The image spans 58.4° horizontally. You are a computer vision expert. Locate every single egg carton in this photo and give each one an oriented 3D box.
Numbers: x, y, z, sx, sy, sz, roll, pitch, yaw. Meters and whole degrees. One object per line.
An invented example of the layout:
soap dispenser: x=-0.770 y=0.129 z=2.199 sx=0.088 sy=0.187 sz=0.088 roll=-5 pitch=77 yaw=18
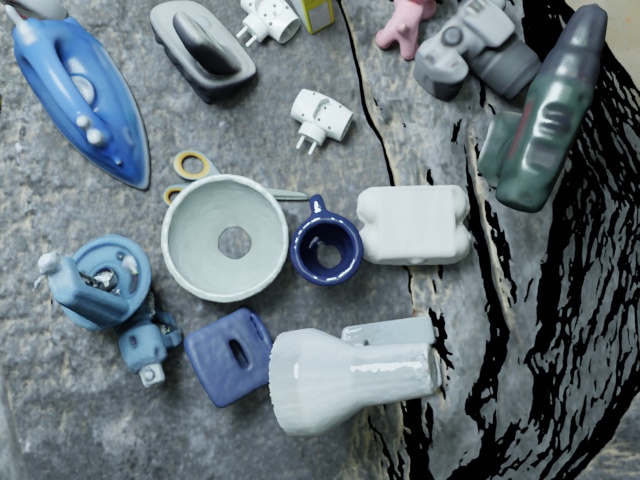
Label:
egg carton: x=0.124 y=-0.019 z=0.763 sx=0.150 sy=0.069 sz=0.107 roll=-2 pitch=85 yaw=2

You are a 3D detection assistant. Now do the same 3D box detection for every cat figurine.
cat figurine: x=0.125 y=-0.326 z=0.764 sx=0.067 sy=0.118 sz=0.128 roll=20 pitch=86 yaw=4

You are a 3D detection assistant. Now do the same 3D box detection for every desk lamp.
desk lamp: x=0.052 y=0.151 z=0.679 sx=0.203 sy=0.213 sz=0.118 roll=-10 pitch=85 yaw=1

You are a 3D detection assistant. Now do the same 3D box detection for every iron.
iron: x=-0.317 y=-0.186 z=0.756 sx=0.118 sy=0.141 sz=0.258 roll=-34 pitch=85 yaw=-1

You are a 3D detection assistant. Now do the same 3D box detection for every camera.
camera: x=0.219 y=-0.245 z=0.763 sx=0.137 sy=0.101 sz=0.143 roll=45 pitch=88 yaw=5

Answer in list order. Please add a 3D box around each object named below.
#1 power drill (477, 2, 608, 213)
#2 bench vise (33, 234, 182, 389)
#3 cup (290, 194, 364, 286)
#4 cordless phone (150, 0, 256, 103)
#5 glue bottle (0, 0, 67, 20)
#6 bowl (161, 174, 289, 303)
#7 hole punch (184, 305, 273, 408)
power drill: x=0.262 y=-0.140 z=0.698 sx=0.075 sy=0.208 sz=0.230 roll=18 pitch=86 yaw=4
bench vise: x=-0.242 y=0.076 z=0.692 sx=0.207 sy=0.220 sz=0.121 roll=44 pitch=88 yaw=5
cup: x=0.007 y=0.003 z=0.753 sx=0.091 sy=0.095 sz=0.118 roll=-13 pitch=85 yaw=1
cordless phone: x=-0.163 y=-0.267 z=0.735 sx=0.094 sy=0.185 sz=0.147 roll=-43 pitch=85 yaw=-2
glue bottle: x=-0.410 y=-0.337 z=0.756 sx=0.078 sy=0.173 sz=0.037 roll=15 pitch=86 yaw=4
bowl: x=-0.121 y=0.000 z=0.767 sx=0.167 sy=0.075 sz=0.167 roll=0 pitch=85 yaw=2
hole punch: x=-0.111 y=0.148 z=0.747 sx=0.101 sy=0.091 sz=0.108 roll=-29 pitch=85 yaw=0
